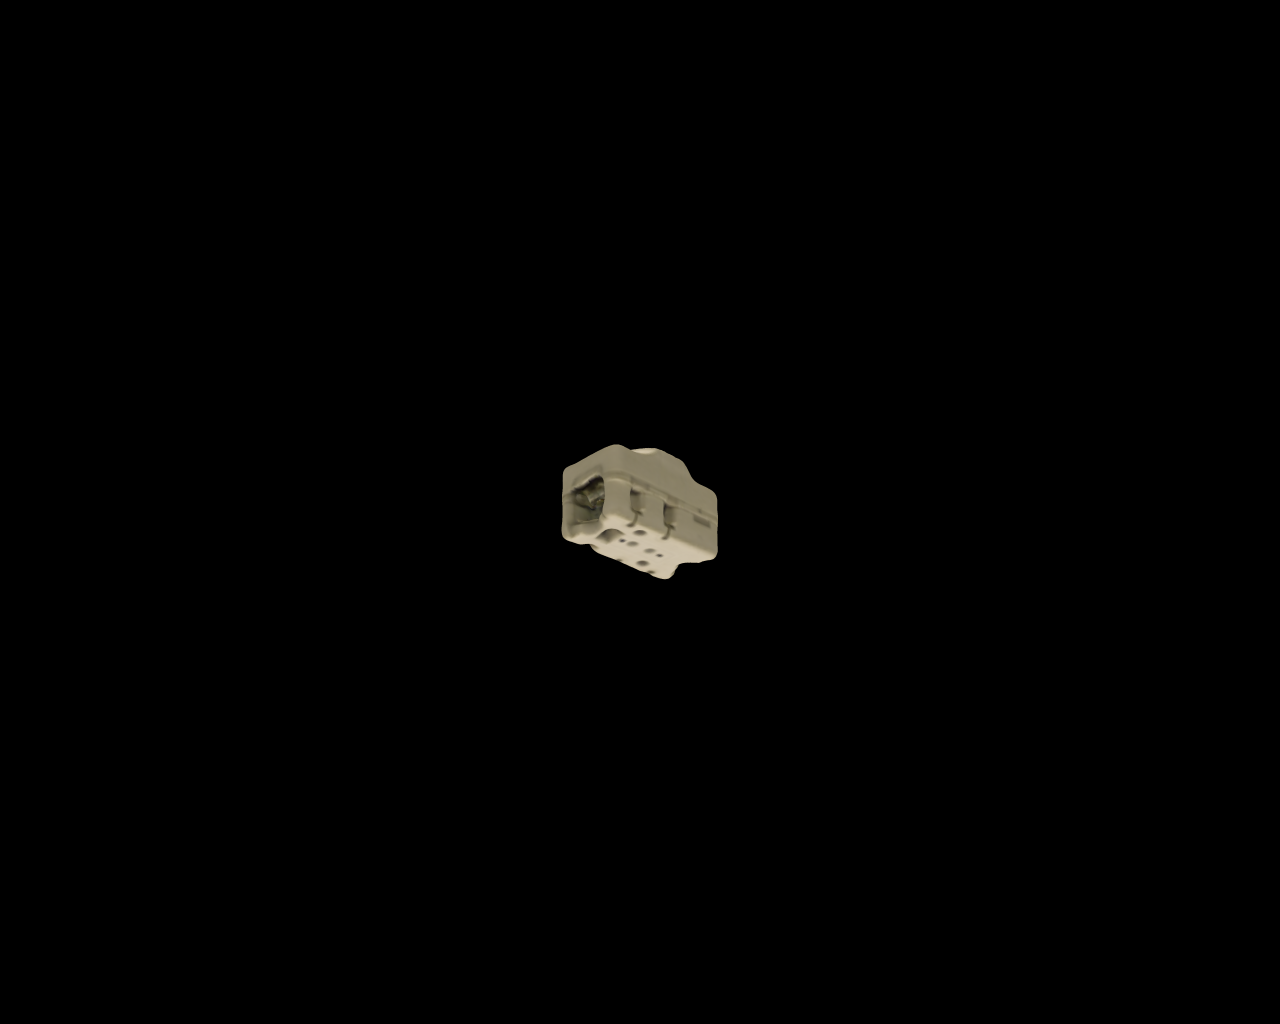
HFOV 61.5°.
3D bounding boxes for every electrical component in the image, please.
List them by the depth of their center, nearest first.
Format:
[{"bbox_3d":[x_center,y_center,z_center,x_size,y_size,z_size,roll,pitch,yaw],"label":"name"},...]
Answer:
[{"bbox_3d":[0.001,-0.003,0.650,0.089,0.056,0.050,25,-37,-38],"label":"electrical component"}]
